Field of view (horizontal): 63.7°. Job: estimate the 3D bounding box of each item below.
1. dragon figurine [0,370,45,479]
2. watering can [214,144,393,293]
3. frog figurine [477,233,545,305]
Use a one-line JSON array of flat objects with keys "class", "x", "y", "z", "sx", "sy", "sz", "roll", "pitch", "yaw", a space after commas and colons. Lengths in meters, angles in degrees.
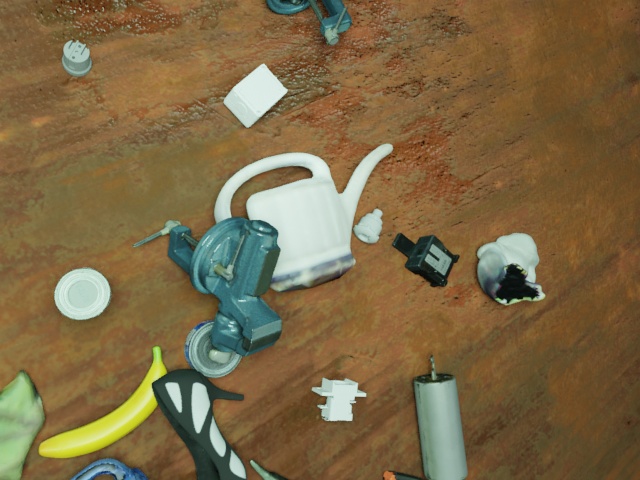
[{"class": "dragon figurine", "x": -0.473, "y": 0.233, "z": 0.623, "sx": 0.244, "sy": 0.121, "sz": 0.411, "roll": -8, "pitch": 87, "yaw": -42}, {"class": "watering can", "x": 0.003, "y": -0.043, "z": 0.860, "sx": 0.350, "sy": 0.103, "sz": 0.224, "roll": -16, "pitch": 89, "yaw": -24}, {"class": "frog figurine", "x": 0.377, "y": 0.046, "z": 1.035, "sx": 0.137, "sy": 0.120, "sz": 0.163, "roll": 27, "pitch": 36, "yaw": -11}]
